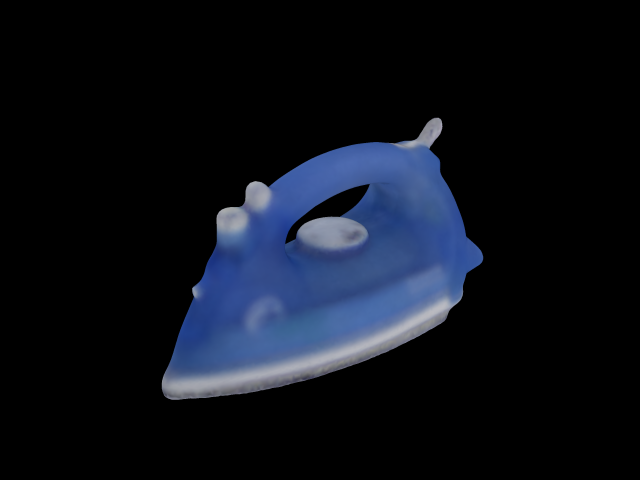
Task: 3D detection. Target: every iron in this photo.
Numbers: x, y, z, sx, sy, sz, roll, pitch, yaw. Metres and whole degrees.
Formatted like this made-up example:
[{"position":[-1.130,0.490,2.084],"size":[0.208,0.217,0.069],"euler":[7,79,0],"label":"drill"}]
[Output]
[{"position":[0.004,0.001,0.400],"size":[0.259,0.141,0.118],"euler":[-20,31,-36],"label":"iron"}]
